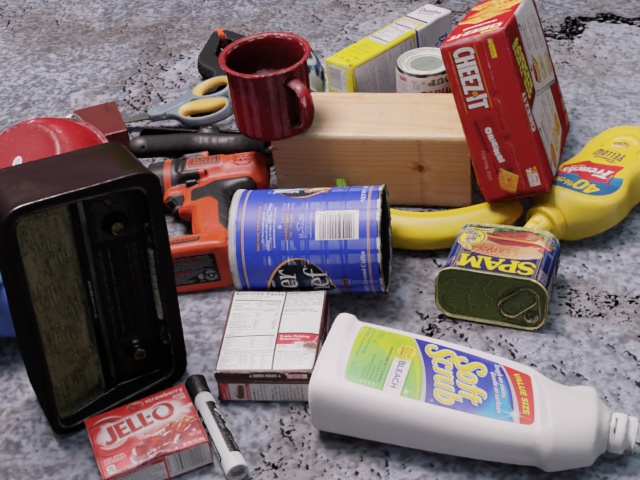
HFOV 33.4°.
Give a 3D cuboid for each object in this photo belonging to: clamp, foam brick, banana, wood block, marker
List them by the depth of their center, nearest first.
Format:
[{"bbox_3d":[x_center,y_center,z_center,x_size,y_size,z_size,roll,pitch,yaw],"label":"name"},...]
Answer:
[{"bbox_3d":[-0.088,0.152,0.887,0.020,0.020,0.121,-18,38,-14],"label":"marker"},{"bbox_3d":[0.098,-0.022,1.057,0.198,0.037,0.069,9,72,19],"label":"banana"},{"bbox_3d":[0.061,-0.097,1.133,0.206,0.091,0.090,3,39,13],"label":"wood block"},{"bbox_3d":[-0.132,-0.108,1.199,0.171,0.039,0.120,0,17,6],"label":"clamp"},{"bbox_3d":[-0.252,-0.119,1.250,0.053,0.051,0.078,-16,38,-12],"label":"foam brick"},{"bbox_3d":[-0.112,-0.211,1.361,0.164,0.036,0.210,-21,40,-14],"label":"clamp"}]

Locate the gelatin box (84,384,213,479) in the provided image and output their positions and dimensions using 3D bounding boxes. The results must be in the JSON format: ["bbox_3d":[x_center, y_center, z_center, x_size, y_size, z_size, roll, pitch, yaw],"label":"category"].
[{"bbox_3d":[-0.141,0.163,0.872,0.089,0.030,0.073,-18,38,-14],"label":"gelatin box"}]

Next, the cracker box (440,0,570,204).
[{"bbox_3d":[0.191,-0.151,1.079,0.072,0.164,0.213,-13,18,23],"label":"cracker box"}]

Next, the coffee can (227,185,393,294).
[{"bbox_3d":[-0.007,0.001,1.002,0.140,0.103,0.102,-2,37,10],"label":"coffee can"}]

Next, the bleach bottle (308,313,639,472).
[{"bbox_3d":[0.123,0.126,0.850,0.251,0.068,0.102,8,41,16],"label":"bleach bottle"}]

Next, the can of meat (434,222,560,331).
[{"bbox_3d":[0.165,0.030,0.975,0.102,0.057,0.083,8,37,19],"label":"can of meat"}]

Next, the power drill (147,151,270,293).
[{"bbox_3d":[-0.145,-0.024,1.100,0.184,0.057,0.187,-9,38,7],"label":"power drill"}]

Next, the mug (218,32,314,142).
[{"bbox_3d":[-0.043,-0.149,1.075,0.093,0.081,0.117,-30,43,-26],"label":"mug"}]

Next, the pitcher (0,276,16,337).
[{"bbox_3d":[-0.316,0.030,0.994,0.243,0.145,0.149,4,40,10],"label":"pitcher"}]

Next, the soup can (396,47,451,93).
[{"bbox_3d":[0.121,-0.155,1.189,0.068,0.102,0.068,-5,36,3],"label":"soup can"}]

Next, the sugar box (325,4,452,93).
[{"bbox_3d":[0.086,-0.205,1.271,0.048,0.093,0.176,27,48,37],"label":"sugar box"}]

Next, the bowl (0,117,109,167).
[{"bbox_3d":[-0.290,-0.065,1.079,0.162,0.055,0.162,-7,65,16],"label":"bowl"}]

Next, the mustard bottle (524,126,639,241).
[{"bbox_3d":[0.267,-0.048,1.058,0.191,0.058,0.096,-33,37,-29],"label":"mustard bottle"}]

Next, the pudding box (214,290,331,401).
[{"bbox_3d":[-0.041,0.092,0.944,0.090,0.039,0.113,-2,35,8],"label":"pudding box"}]

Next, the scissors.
[{"bbox_3d":[-0.183,-0.165,1.297,0.202,0.016,0.096,4,45,32],"label":"scissors"}]
